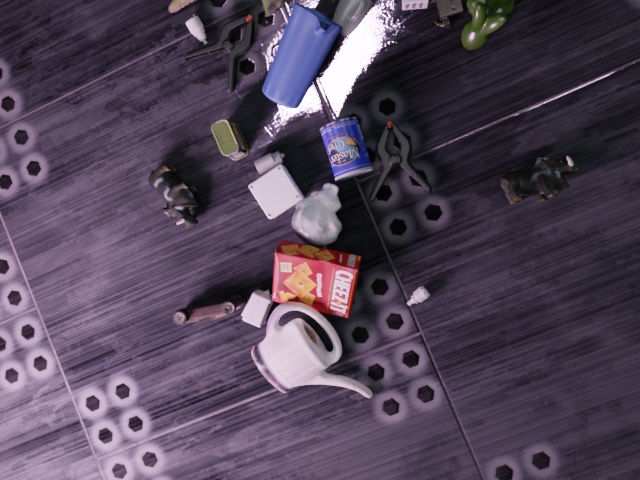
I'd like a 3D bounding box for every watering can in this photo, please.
[{"bbox_3d":[-0.032,0.325,1.351,0.223,0.105,0.346,-34,99,10],"label":"watering can"}]

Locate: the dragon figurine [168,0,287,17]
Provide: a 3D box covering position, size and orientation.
[{"bbox_3d":[-0.197,-0.704,1.373,0.242,0.123,0.406,41,104,-3],"label":"dragon figurine"}]

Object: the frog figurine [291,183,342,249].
[{"bbox_3d":[0.004,-0.067,1.337,0.139,0.123,0.157,39,108,24],"label":"frog figurine"}]
